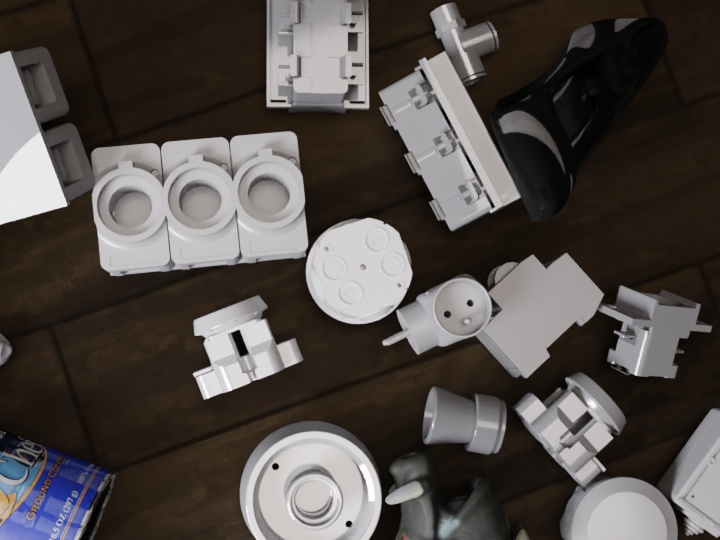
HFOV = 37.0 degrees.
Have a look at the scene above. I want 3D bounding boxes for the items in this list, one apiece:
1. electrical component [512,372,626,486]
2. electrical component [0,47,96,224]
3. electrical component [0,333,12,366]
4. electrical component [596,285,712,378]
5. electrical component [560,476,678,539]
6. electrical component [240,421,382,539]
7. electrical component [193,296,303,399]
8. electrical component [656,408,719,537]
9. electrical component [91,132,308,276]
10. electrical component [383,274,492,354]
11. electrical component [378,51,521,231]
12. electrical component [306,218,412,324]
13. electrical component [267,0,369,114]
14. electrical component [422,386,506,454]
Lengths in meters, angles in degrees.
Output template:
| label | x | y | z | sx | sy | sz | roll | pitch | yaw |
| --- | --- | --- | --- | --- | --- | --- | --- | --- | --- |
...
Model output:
| label | x | y | z | sx | sy | sz | roll | pitch | yaw |
| --- | --- | --- | --- | --- | --- | --- | --- | --- | --- |
| electrical component | 0.163 | 0.115 | 0.816 | 0.057 | 0.058 | 0.078 | -42 | 90 | -5 |
| electrical component | -0.292 | -0.079 | 0.753 | 0.186 | 0.060 | 0.105 | -13 | 104 | 14 |
| electrical component | -0.287 | 0.070 | 0.789 | 0.035 | 0.035 | 0.061 | 44 | 85 | 0 |
| electrical component | 0.222 | 0.049 | 0.823 | 0.081 | 0.042 | 0.063 | 6 | 101 | -28 |
| electrical component | 0.194 | 0.195 | 0.814 | 0.080 | 0.051 | 0.080 | 0 | 85 | -5 |
| electrical component | -0.035 | 0.167 | 0.791 | 0.108 | 0.060 | 0.108 | 0 | 85 | -5 |
| electrical component | -0.089 | 0.054 | 0.798 | 0.078 | 0.058 | 0.057 | -21 | 90 | -7 |
| electrical component | 0.275 | 0.161 | 0.823 | 0.062 | 0.061 | 0.096 | 37 | 89 | -2 |
| electrical component | -0.118 | -0.049 | 0.801 | 0.150 | 0.062 | 0.089 | -6 | 86 | -6 |
| electrical component | 0.053 | 0.038 | 0.802 | 0.079 | 0.077 | 0.043 | -25 | 88 | -7 |
| electrical component | 0.067 | -0.094 | 0.818 | 0.063 | 0.079 | 0.121 | -28 | 88 | 9 |
| electrical component | 0.000 | 0.000 | 0.813 | 0.080 | 0.051 | 0.080 | 0 | 85 | -5 |
| electrical component | -0.032 | -0.186 | 0.821 | 0.079 | 0.063 | 0.121 | 0 | 85 | -5 |
| electrical component | 0.079 | 0.114 | 0.814 | 0.055 | 0.045 | 0.045 | 10 | 84 | -4 |
